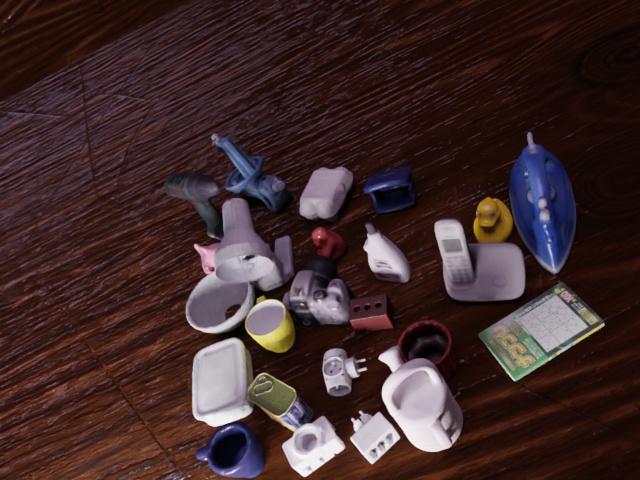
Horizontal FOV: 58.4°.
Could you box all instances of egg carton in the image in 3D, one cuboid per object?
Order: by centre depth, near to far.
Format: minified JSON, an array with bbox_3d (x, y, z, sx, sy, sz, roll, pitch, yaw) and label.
[{"bbox_3d":[0.017,-0.111,1.380,0.107,0.070,0.150,3,53,31],"label":"egg carton"}]

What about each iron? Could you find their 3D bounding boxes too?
[{"bbox_3d":[0.417,-0.078,1.075,0.118,0.142,0.258,-11,47,20],"label":"iron"}]

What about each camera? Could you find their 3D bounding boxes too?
[{"bbox_3d":[0.002,0.096,1.179,0.142,0.101,0.137,-2,51,27],"label":"camera"}]

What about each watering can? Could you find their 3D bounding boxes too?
[{"bbox_3d":[0.148,0.243,0.897,0.172,0.195,0.101,27,68,42],"label":"watering can"}]

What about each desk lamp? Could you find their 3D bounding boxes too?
[{"bbox_3d":[-0.147,0.023,1.245,0.117,0.214,0.203,-20,45,12],"label":"desk lamp"}]

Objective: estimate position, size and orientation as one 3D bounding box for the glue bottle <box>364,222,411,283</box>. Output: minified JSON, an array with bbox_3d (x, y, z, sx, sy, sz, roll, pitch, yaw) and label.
[{"bbox_3d":[0.121,0.021,1.127,0.077,0.174,0.037,1,52,30],"label":"glue bottle"}]

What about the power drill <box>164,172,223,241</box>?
[{"bbox_3d":[-0.281,-0.090,1.425,0.228,0.209,0.076,16,61,38],"label":"power drill"}]

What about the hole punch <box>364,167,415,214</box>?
[{"bbox_3d":[0.156,-0.127,1.300,0.108,0.091,0.101,-13,47,19],"label":"hole punch"}]

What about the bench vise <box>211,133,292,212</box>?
[{"bbox_3d":[-0.170,-0.181,1.437,0.206,0.220,0.121,3,53,31],"label":"bench vise"}]

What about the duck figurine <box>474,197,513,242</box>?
[{"bbox_3d":[0.338,-0.048,1.133,0.077,0.086,0.104,2,53,31],"label":"duck figurine"}]

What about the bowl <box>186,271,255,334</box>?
[{"bbox_3d":[-0.208,0.145,1.270,0.167,0.075,0.167,-15,46,17],"label":"bowl"}]

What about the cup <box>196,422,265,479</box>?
[{"bbox_3d":[-0.149,0.383,1.009,0.117,0.095,0.091,-16,46,16],"label":"cup"}]

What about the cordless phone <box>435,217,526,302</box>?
[{"bbox_3d":[0.283,0.028,1.022,0.147,0.186,0.094,-7,49,24],"label":"cordless phone"}]

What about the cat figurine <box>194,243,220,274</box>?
[{"bbox_3d":[-0.251,0.040,1.357,0.127,0.118,0.067,23,65,41],"label":"cat figurine"}]

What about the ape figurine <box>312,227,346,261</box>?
[{"bbox_3d":[0.012,0.005,1.262,0.076,0.092,0.078,-15,46,17],"label":"ape figurine"}]
